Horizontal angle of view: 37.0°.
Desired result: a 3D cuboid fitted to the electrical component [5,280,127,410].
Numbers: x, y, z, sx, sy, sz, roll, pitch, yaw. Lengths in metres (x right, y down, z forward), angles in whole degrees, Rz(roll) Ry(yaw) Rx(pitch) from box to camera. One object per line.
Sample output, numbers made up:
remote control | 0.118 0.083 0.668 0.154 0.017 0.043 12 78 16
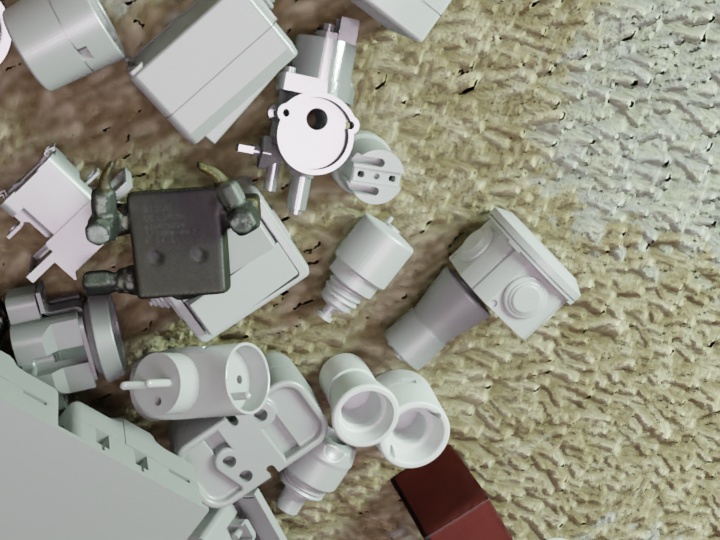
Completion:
electrical component | -0.176 0.044 0.654 0.057 0.058 0.078 -12 111 -8

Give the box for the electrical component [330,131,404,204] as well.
electrical component | 0.005 -0.063 0.670 0.040 0.046 0.040 -5 109 -14

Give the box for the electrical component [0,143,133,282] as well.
electrical component | -0.175 -0.036 0.634 0.081 0.042 0.064 -43 112 1

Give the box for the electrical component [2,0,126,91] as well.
electrical component | -0.165 -0.132 0.597 0.047 0.055 0.055 -28 113 0

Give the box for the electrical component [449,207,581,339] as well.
electrical component | 0.101 0.002 0.702 0.051 0.080 0.080 -44 114 9

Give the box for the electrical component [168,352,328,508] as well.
electrical component | -0.075 0.101 0.699 0.095 0.059 0.053 -34 114 -2

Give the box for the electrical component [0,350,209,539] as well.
electrical component | -0.196 0.120 0.611 0.186 0.060 0.105 35 97 -23

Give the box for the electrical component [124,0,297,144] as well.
electrical component | -0.079 -0.124 0.618 0.096 0.061 0.061 -41 113 1

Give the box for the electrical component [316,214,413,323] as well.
electrical component | 0.000 0.000 0.694 0.040 0.040 0.078 35 97 -23

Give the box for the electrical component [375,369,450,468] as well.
electrical component | 0.031 0.102 0.735 0.055 0.047 0.055 -5 110 -13

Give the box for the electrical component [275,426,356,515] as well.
electrical component | -0.034 0.137 0.731 0.043 0.043 0.062 29 101 -22

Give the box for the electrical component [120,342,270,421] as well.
electrical component | -0.108 0.068 0.645 0.079 0.077 0.043 7 77 -58

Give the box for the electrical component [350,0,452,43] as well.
electrical component | 0.031 -0.180 0.626 0.047 0.065 0.076 33 98 -23

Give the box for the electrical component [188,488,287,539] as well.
electrical component | -0.081 0.204 0.724 0.079 0.063 0.121 -9 118 32

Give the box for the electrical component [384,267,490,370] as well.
electrical component | 0.049 0.035 0.720 0.065 0.044 0.044 -43 114 7

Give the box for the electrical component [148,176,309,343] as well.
electrical component | -0.088 -0.002 0.659 0.096 0.061 0.061 -33 114 -2

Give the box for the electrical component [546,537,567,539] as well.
electrical component | 0.155 0.235 0.810 0.045 0.055 0.045 -5 110 -13

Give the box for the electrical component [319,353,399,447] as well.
electrical component | -0.004 0.082 0.708 0.044 0.065 0.044 -5 111 -14
